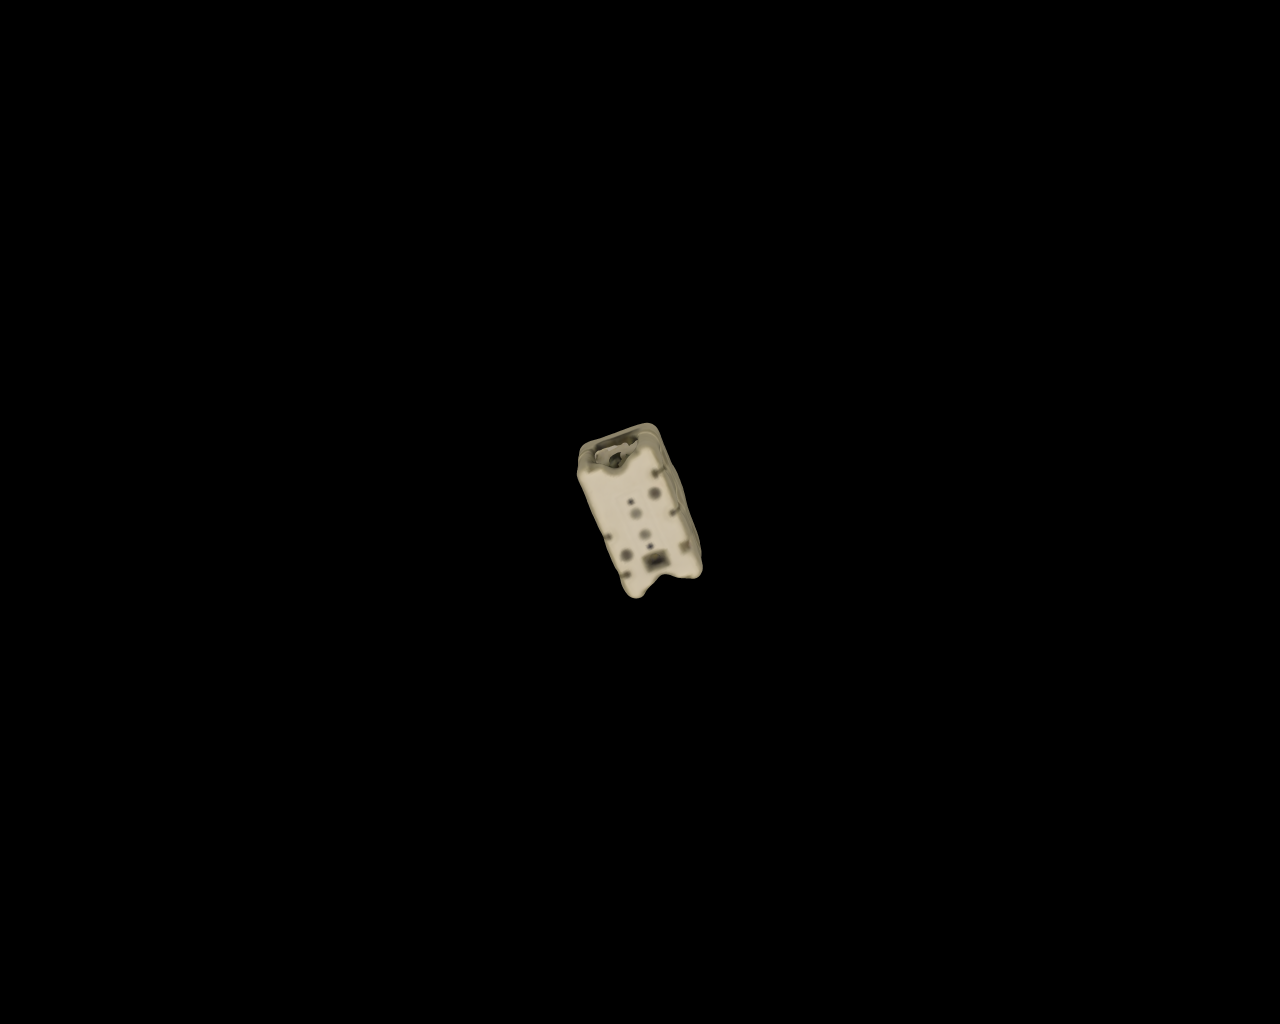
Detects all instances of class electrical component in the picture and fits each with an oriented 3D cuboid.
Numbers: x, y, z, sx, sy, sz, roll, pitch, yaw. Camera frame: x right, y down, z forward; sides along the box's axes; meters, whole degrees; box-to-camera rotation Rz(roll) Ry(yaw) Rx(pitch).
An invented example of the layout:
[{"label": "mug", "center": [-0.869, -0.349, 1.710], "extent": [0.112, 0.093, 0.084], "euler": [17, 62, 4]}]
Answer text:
[{"label": "electrical component", "center": [0.001, -0.003, 0.650], "extent": [0.050, 0.089, 0.056], "euler": [-19, 20, 7]}]
